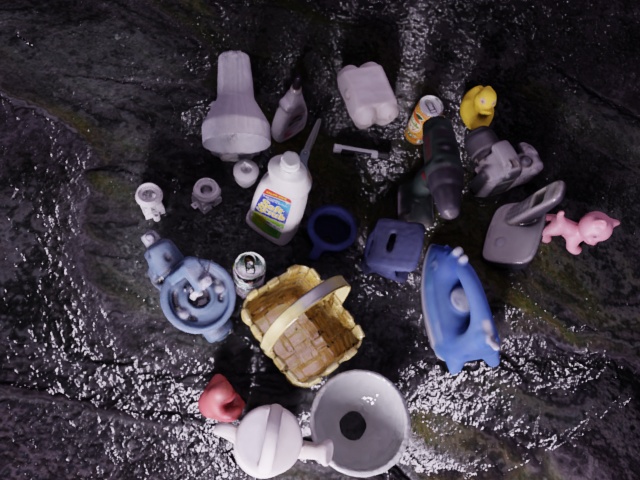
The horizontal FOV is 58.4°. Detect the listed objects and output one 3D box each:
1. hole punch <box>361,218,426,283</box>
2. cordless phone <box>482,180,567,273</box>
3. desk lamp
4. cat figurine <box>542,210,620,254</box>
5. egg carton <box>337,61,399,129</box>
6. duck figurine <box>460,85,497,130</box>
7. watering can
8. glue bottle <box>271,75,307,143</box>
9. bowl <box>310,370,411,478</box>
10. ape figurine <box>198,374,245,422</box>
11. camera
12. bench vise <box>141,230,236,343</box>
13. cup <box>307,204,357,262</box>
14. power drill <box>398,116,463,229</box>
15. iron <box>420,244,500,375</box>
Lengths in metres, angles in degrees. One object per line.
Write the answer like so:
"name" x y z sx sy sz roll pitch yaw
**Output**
"hole punch" 0.136 0.015 1.074 0.101 0.091 0.109 19 65 -2
"cordless phone" 0.394 -0.029 1.089 0.094 0.185 0.148 22 65 0
"desk lamp" -0.158 -0.229 1.059 0.118 0.213 0.203 -2 67 -11
"cat figurine" 0.525 -0.028 1.151 0.128 0.117 0.067 20 65 -1
"egg carton" 0.099 -0.310 1.222 0.107 0.069 0.150 -14 70 -16
"duck figurine" 0.356 -0.303 1.258 0.077 0.086 0.104 7 66 -7
"watering can" -0.068 0.298 0.855 0.173 0.194 0.101 -6 68 -13
"glue bottle" -0.054 -0.260 1.115 0.078 0.173 0.037 -40 78 -23
"bowl" 0.060 0.303 0.943 0.167 0.074 0.167 4 66 -9
"ape figurine" -0.157 0.251 0.916 0.076 0.092 0.078 -6 68 -13
"camera" 0.374 -0.178 1.198 0.143 0.101 0.136 -18 71 -17
"bench vise" -0.225 0.065 0.915 0.207 0.219 0.122 31 65 4
"cup" 0.010 0.004 1.054 0.091 0.095 0.118 30 65 4
"power drill" 0.210 -0.105 1.076 0.075 0.208 0.229 6 66 -7
"iron" 0.255 0.101 1.031 0.119 0.141 0.258 -8 68 -13
